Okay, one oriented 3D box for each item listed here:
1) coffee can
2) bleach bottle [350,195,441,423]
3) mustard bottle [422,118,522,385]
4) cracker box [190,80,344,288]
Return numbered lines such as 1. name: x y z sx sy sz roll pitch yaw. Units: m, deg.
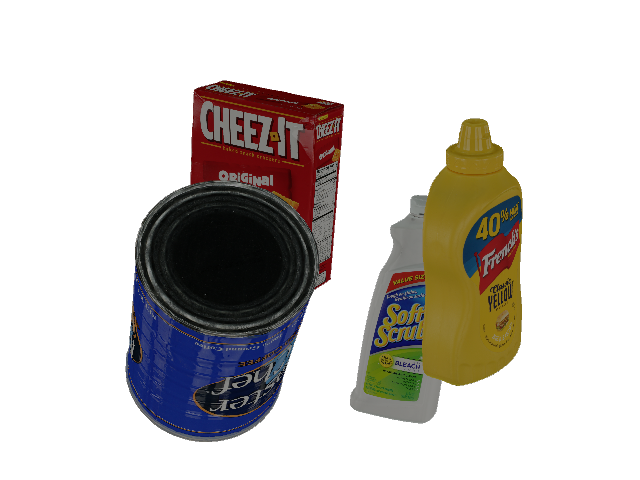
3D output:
1. coffee can: -0.063 0.046 0.641 0.102 0.103 0.140 0 -34 -13
2. bleach bottle: 0.096 0.073 1.196 0.103 0.251 0.068 9 14 17
3. mustard bottle: 0.113 0.004 0.788 0.058 0.192 0.096 17 29 40
4. cracker box: -0.067 -0.061 1.219 0.164 0.214 0.072 15 24 25
